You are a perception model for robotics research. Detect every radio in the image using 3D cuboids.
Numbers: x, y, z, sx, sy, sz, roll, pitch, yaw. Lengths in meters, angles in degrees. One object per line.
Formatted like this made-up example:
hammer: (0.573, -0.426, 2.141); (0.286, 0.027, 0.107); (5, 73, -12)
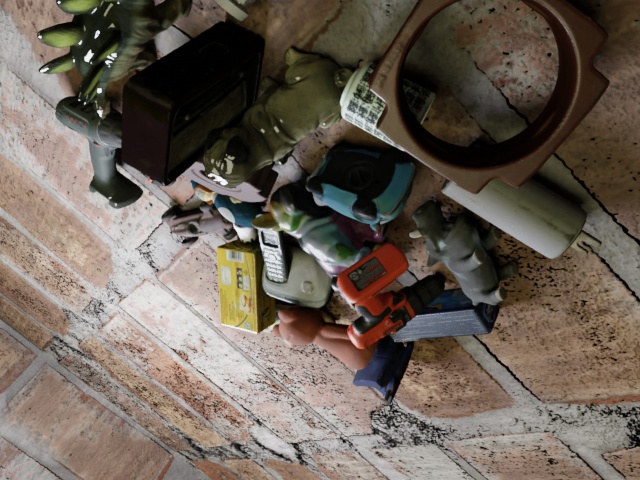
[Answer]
radio: (-0.163, -0.188, 0.716); (0.073, 0.229, 0.131); (28, 137, 6)

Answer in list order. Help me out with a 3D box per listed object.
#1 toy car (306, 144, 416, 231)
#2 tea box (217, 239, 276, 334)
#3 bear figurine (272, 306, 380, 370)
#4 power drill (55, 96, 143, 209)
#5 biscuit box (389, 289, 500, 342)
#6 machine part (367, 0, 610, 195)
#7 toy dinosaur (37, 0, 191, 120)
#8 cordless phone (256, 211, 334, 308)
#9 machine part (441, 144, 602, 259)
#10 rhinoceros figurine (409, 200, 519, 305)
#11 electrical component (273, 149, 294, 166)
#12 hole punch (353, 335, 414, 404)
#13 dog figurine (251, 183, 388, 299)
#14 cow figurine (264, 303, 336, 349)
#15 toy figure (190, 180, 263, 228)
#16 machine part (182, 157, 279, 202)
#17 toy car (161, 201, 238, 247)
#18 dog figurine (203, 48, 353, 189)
toy car: (0.065, -0.069, 0.787); (0.162, 0.109, 0.102); (17, 158, 33)
tea box: (-0.147, 0.091, 1.077); (0.098, 0.068, 0.169); (10, 109, 28)
bear figurine: (0.017, 0.166, 1.038); (0.196, 0.132, 0.120); (25, 141, 8)
power drill: (-0.393, -0.157, 1.004); (0.232, 0.086, 0.207); (31, 147, 21)
biscuit box: (0.203, 0.130, 0.932); (0.203, 0.059, 0.062); (-14, 120, 44)
machine part: (0.169, -0.168, 0.563); (0.201, 0.087, 0.201); (32, 118, -4)
toy dinosaur: (-0.264, -0.288, 0.703); (0.105, 0.198, 0.471); (37, 144, -9)
cordless phone: (-0.044, 0.028, 0.982); (0.147, 0.089, 0.184); (12, 133, 25)
machine part: (0.247, -0.050, 0.695); (0.243, 0.079, 0.079); (31, 142, 2)
rhinoceros figurine: (0.212, 0.017, 0.803); (0.190, 0.073, 0.112); (48, 150, -21)
electrical component: (-0.093, -0.152, 0.850); (0.102, 0.045, 0.078); (34, 141, -1)
hole punch: (0.126, 0.247, 1.062); (0.092, 0.142, 0.115); (27, 153, 14)
dog figurine: (-0.002, -0.003, 0.901); (0.219, 0.108, 0.191); (22, 144, 20)
cow figurine: (-0.076, 0.171, 1.154); (0.195, 0.085, 0.127); (-6, 133, 42)
toy figure: (-0.178, -0.080, 0.980); (0.154, 0.058, 0.064); (32, 128, 3)
machine part: (-0.158, -0.115, 0.866); (0.179, 0.056, 0.179); (19, 170, 3)
toy car: (-0.247, -0.032, 1.085); (0.202, 0.053, 0.089); (-9, 129, 39)
dog figurine: (-0.053, -0.151, 0.707); (0.121, 0.190, 0.172); (44, 139, -13)
